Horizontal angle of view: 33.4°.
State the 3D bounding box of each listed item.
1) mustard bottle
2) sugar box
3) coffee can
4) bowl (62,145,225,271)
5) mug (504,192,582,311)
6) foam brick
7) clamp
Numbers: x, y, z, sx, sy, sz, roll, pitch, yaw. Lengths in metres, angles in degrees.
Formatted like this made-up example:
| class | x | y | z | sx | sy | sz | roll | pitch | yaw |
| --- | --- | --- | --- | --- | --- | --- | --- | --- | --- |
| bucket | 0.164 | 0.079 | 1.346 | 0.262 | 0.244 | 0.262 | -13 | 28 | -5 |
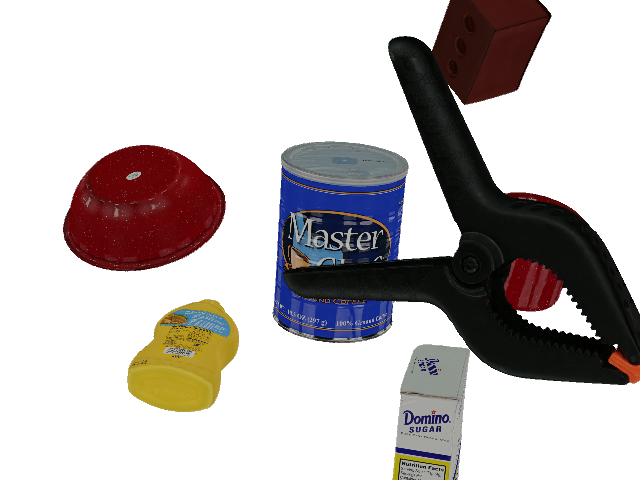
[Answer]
| class | x | y | z | sx | sy | sz | roll | pitch | yaw |
| --- | --- | --- | --- | --- | --- | --- | --- | --- | --- |
| mustard bottle | -0.144 | 0.118 | 1.201 | 0.096 | 0.058 | 0.191 | 8 | 25 | 7 |
| sugar box | 0.072 | 0.169 | 0.742 | 0.048 | 0.176 | 0.093 | 4 | 15 | 11 |
| coffee can | 0.015 | -0.001 | 0.880 | 0.103 | 0.140 | 0.103 | 4 | 20 | -2 |
| bowl | -0.175 | -0.044 | 1.033 | 0.162 | 0.055 | 0.162 | -4 | 42 | 4 |
| mug | 0.188 | 0.006 | 1.007 | 0.093 | 0.081 | 0.117 | -8 | 35 | -27 |
| foam brick | 0.121 | -0.146 | 0.770 | 0.051 | 0.053 | 0.078 | -20 | -29 | -24 |
| clamp | 0.085 | -0.001 | 0.561 | 0.210 | 0.165 | 0.036 | 29 | 25 | 25 |
